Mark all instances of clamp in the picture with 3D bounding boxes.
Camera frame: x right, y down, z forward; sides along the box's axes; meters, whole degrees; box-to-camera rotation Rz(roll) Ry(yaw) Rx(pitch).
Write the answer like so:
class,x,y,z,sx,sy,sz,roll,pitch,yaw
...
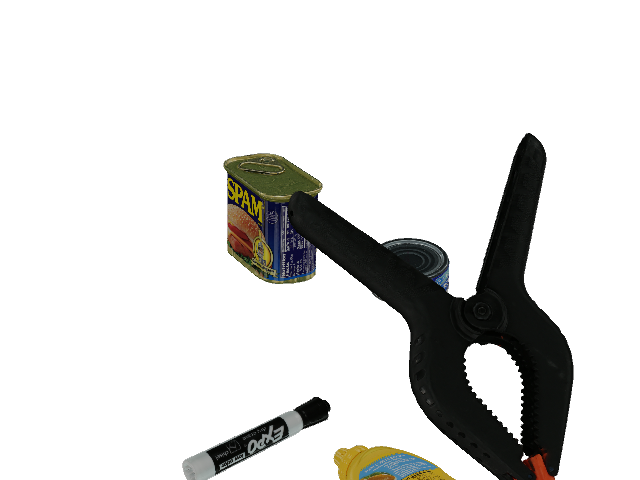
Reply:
class,x,y,z,sx,sy,sz,roll,pitch,yaw
clamp,0.076,0.043,0.611,0.164,0.210,0.036,-9,-19,-11

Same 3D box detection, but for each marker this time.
class,x,y,z,sx,sy,sz,roll,pitch,yaw
marker,-0.042,0.140,0.755,0.120,0.020,0.020,-21,12,-33

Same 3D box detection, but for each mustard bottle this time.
class,x,y,z,sx,sy,sz,roll,pitch,yaw
mustard bottle,0.079,0.234,0.969,0.096,0.058,0.192,-16,25,-35

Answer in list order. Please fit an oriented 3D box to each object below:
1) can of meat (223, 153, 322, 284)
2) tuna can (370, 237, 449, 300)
class,x,y,z,sx,sy,sz,roll,pitch,yaw
can of meat,-0.043,-0.019,0.919,0.057,0.084,0.102,-12,27,-27
tuna can,0.093,0.032,1.126,0.086,0.034,0.086,-1,31,1
